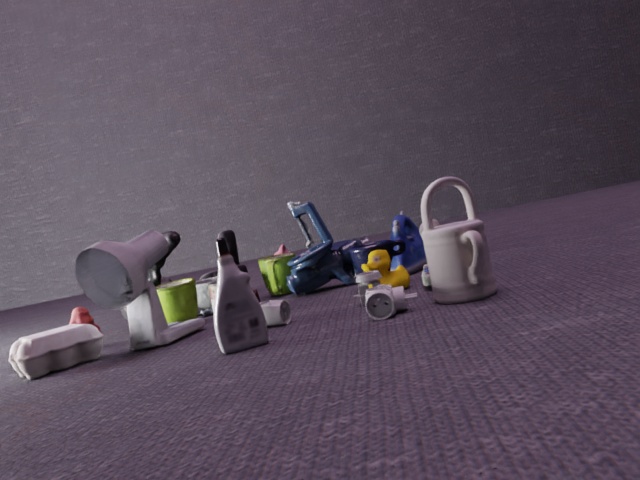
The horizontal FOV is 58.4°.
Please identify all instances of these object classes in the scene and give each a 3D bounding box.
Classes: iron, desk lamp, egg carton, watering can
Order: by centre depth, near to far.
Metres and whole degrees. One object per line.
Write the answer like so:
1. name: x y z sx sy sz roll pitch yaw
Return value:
1. watering can: 0.209 -0.003 0.917 0.101 0.194 0.172 -14 3 -34
2. egg carton: -0.476 0.198 1.038 0.151 0.069 0.107 -14 4 -42
3. desk lamp: -0.332 0.093 1.064 0.117 0.213 0.204 -11 3 24
4. iron: 0.202 0.002 1.396 0.118 0.141 0.259 -11 3 14

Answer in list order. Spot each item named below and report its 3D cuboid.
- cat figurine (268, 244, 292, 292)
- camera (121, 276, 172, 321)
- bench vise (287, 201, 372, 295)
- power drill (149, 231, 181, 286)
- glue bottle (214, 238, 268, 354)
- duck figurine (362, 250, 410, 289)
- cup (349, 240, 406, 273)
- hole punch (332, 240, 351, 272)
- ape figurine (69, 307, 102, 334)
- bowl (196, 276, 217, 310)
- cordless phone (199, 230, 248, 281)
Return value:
1. cat figurine: -0.103 0.072 1.539 0.067 0.118 0.128 -11 3 16
2. camera: -0.455 0.156 1.498 0.142 0.101 0.137 -9 4 44
3. bench vise: 0.008 0.005 1.350 0.208 0.220 0.121 -13 3 -21
4. power drill: -0.386 0.094 1.349 0.228 0.208 0.076 -10 4 37
5. glue bottle: -0.132 0.081 0.872 0.078 0.173 0.037 -13 3 -16
6. duck figurine: 0.124 0.060 1.119 0.105 0.086 0.077 -13 3 -31
7. cup: 0.128 0.051 1.203 0.117 0.095 0.092 -12 3 3
8. hole punch: 0.057 0.051 1.552 0.108 0.091 0.101 -11 3 23
9. ape figurine: -0.483 0.182 1.167 0.076 0.092 0.078 -10 3 31
10. bowl: -0.252 0.131 1.407 0.167 0.075 0.167 -12 3 1
11. cordless phone: -0.278 0.072 1.586 0.148 0.185 0.093 -14 4 -41
